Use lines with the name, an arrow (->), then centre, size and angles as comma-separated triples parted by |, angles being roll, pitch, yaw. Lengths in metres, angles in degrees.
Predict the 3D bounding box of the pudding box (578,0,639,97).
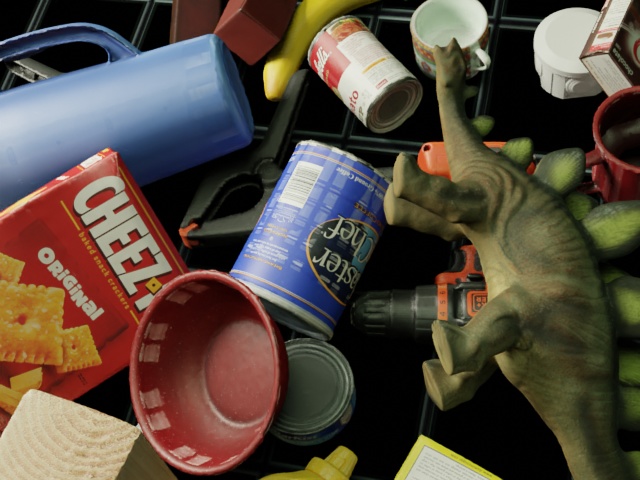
pudding box -> 0.293, -0.164, 0.976 | 0.039, 0.113, 0.090 | -8, 47, 53

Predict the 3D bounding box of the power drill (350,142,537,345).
power drill -> 0.121, 0.005, 0.932 | 0.184, 0.057, 0.187 | 1, 63, 5

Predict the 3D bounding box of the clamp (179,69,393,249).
clamp -> -0.047, -0.066, 1.009 | 0.210, 0.036, 0.165 | -29, 62, -8

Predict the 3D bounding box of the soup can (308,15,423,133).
soup can -> 0.044, -0.160, 1.034 | 0.068, 0.068, 0.102 | -33, 61, -11

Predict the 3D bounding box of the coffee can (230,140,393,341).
coffee can -> -0.006, 0.001, 0.910 | 0.103, 0.102, 0.140 | 23, 77, 20

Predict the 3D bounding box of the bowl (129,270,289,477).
bowl -> -0.079, 0.106, 0.858 | 0.162, 0.055, 0.162 | -5, 82, 36

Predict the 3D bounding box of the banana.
banana -> 0.002, -0.221, 1.094 | 0.197, 0.037, 0.070 | -41, 62, -15

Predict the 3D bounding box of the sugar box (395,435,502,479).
sugar box -> 0.073, 0.246, 0.802 | 0.093, 0.048, 0.176 | 26, 70, 22

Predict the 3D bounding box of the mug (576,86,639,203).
mug -> 0.272, -0.070, 0.936 | 0.117, 0.081, 0.093 | -22, 59, -5

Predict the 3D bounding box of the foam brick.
foam brick -> -0.063, -0.224, 1.068 | 0.053, 0.051, 0.078 | 37, 46, -21

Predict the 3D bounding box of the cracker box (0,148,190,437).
cracker box -> -0.223, 0.046, 0.898 | 0.213, 0.164, 0.072 | -32, 15, -10

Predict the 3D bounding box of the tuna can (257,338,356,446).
tuna can -> -0.013, 0.128, 0.891 | 0.086, 0.034, 0.086 | -4, 59, 6

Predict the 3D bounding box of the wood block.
wood block -> -0.159, 0.198, 0.771 | 0.090, 0.206, 0.090 | 16, 63, 17

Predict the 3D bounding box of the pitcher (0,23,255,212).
pitcher -> -0.192, -0.113, 0.981 | 0.243, 0.149, 0.145 | -18, 61, 5

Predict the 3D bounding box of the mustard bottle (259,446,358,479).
mustard bottle -> -0.034, 0.238, 0.815 | 0.096, 0.058, 0.191 | 30, 69, 23

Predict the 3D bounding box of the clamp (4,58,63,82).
clamp -> -0.258, -0.135, 1.083 | 0.171, 0.039, 0.120 | 6, 64, 11
